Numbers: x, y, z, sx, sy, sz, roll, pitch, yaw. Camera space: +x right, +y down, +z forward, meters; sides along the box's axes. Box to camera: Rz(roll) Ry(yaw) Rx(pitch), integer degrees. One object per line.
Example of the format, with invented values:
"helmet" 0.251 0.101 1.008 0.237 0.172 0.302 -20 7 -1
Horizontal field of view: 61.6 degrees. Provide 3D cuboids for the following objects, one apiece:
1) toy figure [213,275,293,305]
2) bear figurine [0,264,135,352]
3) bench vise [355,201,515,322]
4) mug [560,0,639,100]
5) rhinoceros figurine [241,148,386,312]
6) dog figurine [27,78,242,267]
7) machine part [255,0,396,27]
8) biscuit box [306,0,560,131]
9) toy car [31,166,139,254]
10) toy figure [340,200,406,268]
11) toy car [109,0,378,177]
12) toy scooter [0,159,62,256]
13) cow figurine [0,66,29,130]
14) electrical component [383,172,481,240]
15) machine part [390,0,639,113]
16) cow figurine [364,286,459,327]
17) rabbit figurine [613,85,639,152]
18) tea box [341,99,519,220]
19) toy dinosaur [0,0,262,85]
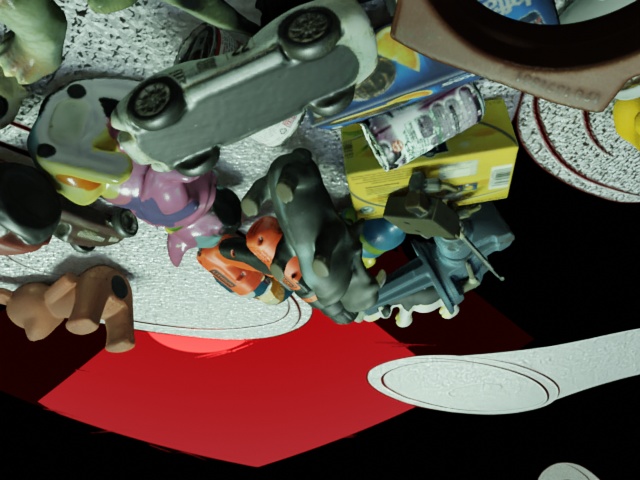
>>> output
"toy figure" -0.096 0.066 0.824 0.064 0.058 0.154 30 180 45
"bear figurine" -0.380 0.108 0.789 0.196 0.132 0.120 -17 144 9
"bench vise" 0.143 0.044 0.733 0.241 0.129 0.223 -28 163 8
"mug" 0.241 -0.159 0.425 0.081 0.109 0.107 9 161 -32
"rhinoceros figurine" -0.001 -0.002 0.569 0.073 0.112 0.190 -19 107 37
"dog figurine" -0.175 -0.051 0.554 0.192 0.108 0.219 1 153 -11
"machine part" 0.017 -0.190 0.401 0.139 0.039 0.084 -16 157 17
"biscuit box" 0.083 -0.148 0.436 0.203 0.059 0.063 -16 -178 20
"toy car" -0.299 -0.025 0.617 0.089 0.053 0.202 -19 156 18
"toy figure" 0.044 -0.008 0.684 0.089 0.082 0.180 19 146 -34
"toy car" -0.054 -0.109 0.394 0.202 0.056 0.073 -23 150 5
"toy scooter" -0.307 -0.043 0.415 0.135 0.075 0.183 -19 136 22
"cow figurine" -0.335 -0.103 0.466 0.195 0.085 0.127 -20 141 24
"electrical component" 0.114 -0.031 0.555 0.102 0.045 0.078 27 167 -40
"machine part" 0.135 -0.187 0.280 0.202 0.087 0.200 21 132 5
"cow figurine" 0.143 0.093 0.889 0.167 0.068 0.098 -11 145 5
"rabbit figurine" 0.335 -0.131 0.460 0.122 0.162 0.173 0 135 18
"tea box" 0.113 -0.082 0.573 0.170 0.068 0.098 -7 151 7
"toy dinosaur" -0.213 -0.189 0.283 0.405 0.131 0.192 -6 162 -16
